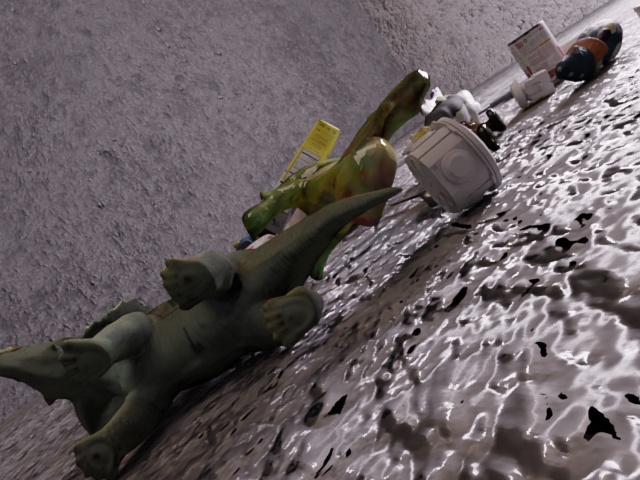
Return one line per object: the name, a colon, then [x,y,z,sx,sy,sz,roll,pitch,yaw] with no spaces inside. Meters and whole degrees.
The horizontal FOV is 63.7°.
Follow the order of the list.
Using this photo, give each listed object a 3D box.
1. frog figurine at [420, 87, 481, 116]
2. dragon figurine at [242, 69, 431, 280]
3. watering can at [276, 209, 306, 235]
frog figurine: [0.366,-0.350,1.399,0.160,0.120,0.139,19,34,38]
dragon figurine: [0.046,-0.093,0.600,0.239,0.121,0.418,-44,12,24]
watering can: [0.003,-0.044,0.881,0.221,0.103,0.356,-27,24,35]
